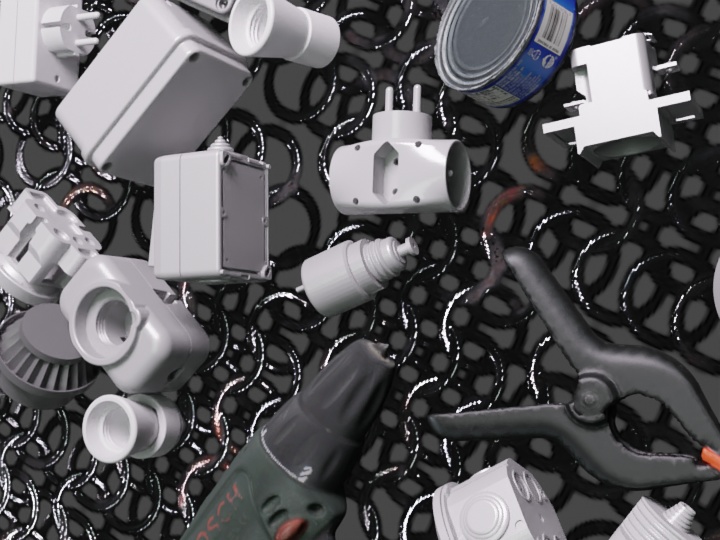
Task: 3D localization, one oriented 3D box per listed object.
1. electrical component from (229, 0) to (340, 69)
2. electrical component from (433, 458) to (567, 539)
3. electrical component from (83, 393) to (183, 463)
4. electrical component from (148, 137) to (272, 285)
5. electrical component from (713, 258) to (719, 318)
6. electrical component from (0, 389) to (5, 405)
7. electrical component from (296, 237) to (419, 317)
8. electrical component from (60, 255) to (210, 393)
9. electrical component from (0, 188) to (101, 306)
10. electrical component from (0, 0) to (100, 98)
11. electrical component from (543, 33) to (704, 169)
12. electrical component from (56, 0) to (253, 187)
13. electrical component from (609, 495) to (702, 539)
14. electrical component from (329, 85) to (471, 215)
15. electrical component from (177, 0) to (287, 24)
[{"bbox_3d":[-0.045,-0.152,0.687,0.044,0.065,0.044,-6,81,45],"label":"electrical component"},{"bbox_3d":[0.079,0.148,0.596,0.051,0.080,0.080,-31,73,16],"label":"electrical component"},{"bbox_3d":[-0.153,0.106,0.727,0.045,0.055,0.045,-2,85,26],"label":"electrical component"},{"bbox_3d":[-0.100,-0.039,0.708,0.061,0.062,0.096,-3,85,26],"label":"electrical component"},{"bbox_3d":[0.225,0.010,0.549,0.080,0.051,0.080,-2,85,26],"label":"electrical component"},{"bbox_3d":[-0.294,0.076,0.807,0.081,0.042,0.063,13,94,27],"label":"electrical component"},{"bbox_3d":[0.000,0.000,0.668,0.078,0.040,0.040,-24,76,23],"label":"electrical component"},{"bbox_3d":[-0.157,0.037,0.732,0.053,0.059,0.095,-48,68,15],"label":"electrical component"},{"bbox_3d":[-0.230,-0.012,0.774,0.078,0.058,0.057,45,103,22],"label":"electrical component"},{"bbox_3d":[-0.220,-0.173,0.786,0.076,0.047,0.083,1,87,28],"label":"electrical component"},{"bbox_3d":[0.146,-0.095,0.603,0.081,0.042,0.063,-11,78,25],"label":"electrical component"},{"bbox_3d":[-0.137,-0.117,0.724,0.113,0.078,0.057,-47,65,16],"label":"electrical component"},{"bbox_3d":[0.152,0.159,0.578,0.043,0.043,0.081,39,103,24],"label":"electrical component"},{"bbox_3d":[0.025,-0.074,0.659,0.077,0.043,0.079,0,86,27],"label":"electrical component"},{"bbox_3d":[-0.092,-0.227,0.722,0.109,0.056,0.108,29,99,25],"label":"electrical component"}]
